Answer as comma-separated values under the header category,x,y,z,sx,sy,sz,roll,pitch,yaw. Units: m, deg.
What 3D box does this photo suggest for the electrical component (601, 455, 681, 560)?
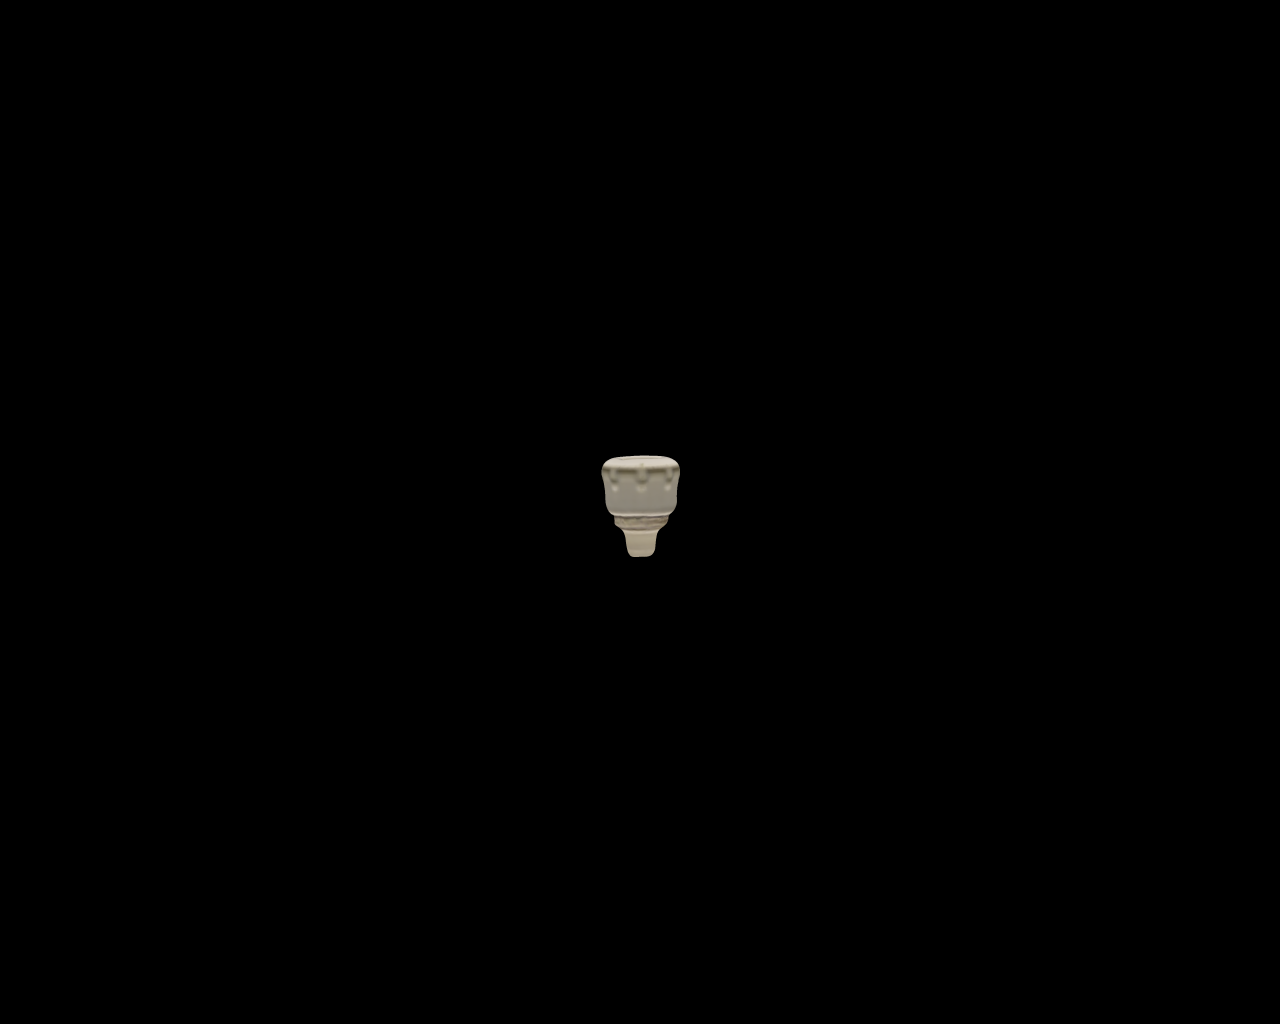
category,x,y,z,sx,sy,sz,roll,pitch,yaw
electrical component,0.001,-0.003,0.650,0.048,0.062,0.048,0,7,0
